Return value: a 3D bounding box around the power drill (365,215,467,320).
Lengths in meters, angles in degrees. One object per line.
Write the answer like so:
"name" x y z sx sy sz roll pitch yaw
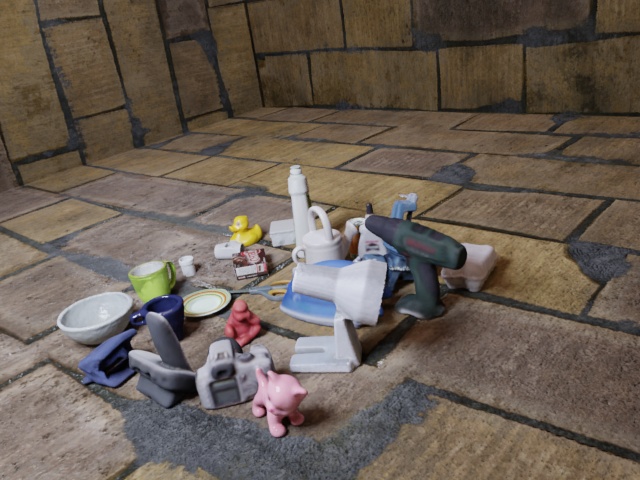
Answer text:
"power drill" 0.200 0.056 1.216 0.228 0.209 0.076 10 29 36

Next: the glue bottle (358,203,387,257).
"glue bottle" 0.130 -0.012 1.440 0.078 0.173 0.037 -6 24 4

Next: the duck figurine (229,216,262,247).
"duck figurine" -0.227 -0.033 1.715 0.105 0.086 0.077 -22 27 -29

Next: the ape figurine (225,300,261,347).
"ape figurine" -0.166 0.171 1.219 0.078 0.092 0.076 -9 23 -2

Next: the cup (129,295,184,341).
"cup" -0.346 0.183 1.247 0.118 0.095 0.091 -17 25 -20

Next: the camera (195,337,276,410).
"camera" -0.161 0.228 1.075 0.143 0.101 0.136 -12 24 -8

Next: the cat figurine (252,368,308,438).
"cat figurine" -0.071 0.257 0.957 0.067 0.118 0.127 -22 27 -30

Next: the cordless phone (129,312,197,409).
"cordless phone" -0.301 0.204 1.070 0.147 0.185 0.094 10 29 36

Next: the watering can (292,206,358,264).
"watering can" 0.012 0.004 1.415 0.100 0.194 0.173 13 31 39

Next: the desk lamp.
"desk lamp" 0.033 0.138 1.076 0.203 0.214 0.118 -4 24 10

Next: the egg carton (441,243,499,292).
"egg carton" 0.349 0.060 1.335 0.107 0.069 0.151 6 27 30

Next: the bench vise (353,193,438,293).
"bench vise" 0.176 0.013 1.309 0.208 0.220 0.121 -25 28 -34

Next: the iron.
"iron" 0.020 0.102 1.254 0.257 0.141 0.119 1 25 19

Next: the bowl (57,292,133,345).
"bowl" -0.503 0.190 1.309 0.167 0.075 0.167 -7 23 3

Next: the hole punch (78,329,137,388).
"hole punch" -0.428 0.234 1.162 0.100 0.091 0.109 4 26 25
